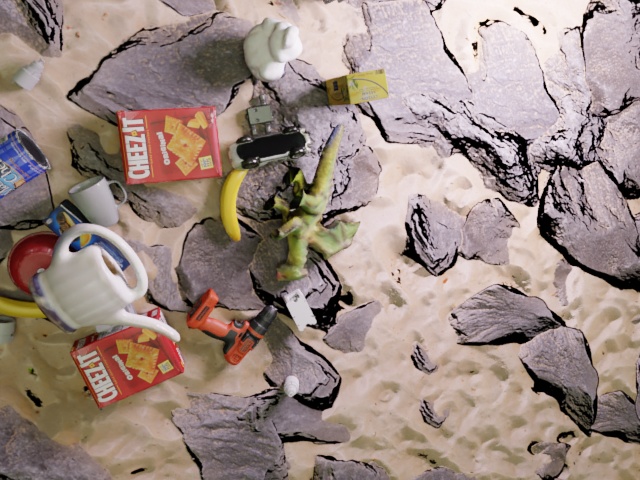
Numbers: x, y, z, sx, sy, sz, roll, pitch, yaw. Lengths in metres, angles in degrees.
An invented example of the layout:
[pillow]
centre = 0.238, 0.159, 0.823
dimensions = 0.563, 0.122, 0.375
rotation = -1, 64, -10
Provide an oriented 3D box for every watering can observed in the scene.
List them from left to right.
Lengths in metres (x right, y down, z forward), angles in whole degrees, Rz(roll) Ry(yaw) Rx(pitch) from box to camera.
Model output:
[watering can]
centre = -0.474, 0.132, 1.126
dimensions = 0.225, 0.105, 0.343
rotation = -28, 110, -4

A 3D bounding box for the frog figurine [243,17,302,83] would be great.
[frog figurine]
centre = -0.106, -0.423, 1.146
dimensions = 0.122, 0.161, 0.136
rotation = 9, 100, -16

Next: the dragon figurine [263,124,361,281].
[dragon figurine]
centre = 0.004, -0.065, 1.301
dimensions = 0.239, 0.124, 0.410
rotation = 37, 92, -37
